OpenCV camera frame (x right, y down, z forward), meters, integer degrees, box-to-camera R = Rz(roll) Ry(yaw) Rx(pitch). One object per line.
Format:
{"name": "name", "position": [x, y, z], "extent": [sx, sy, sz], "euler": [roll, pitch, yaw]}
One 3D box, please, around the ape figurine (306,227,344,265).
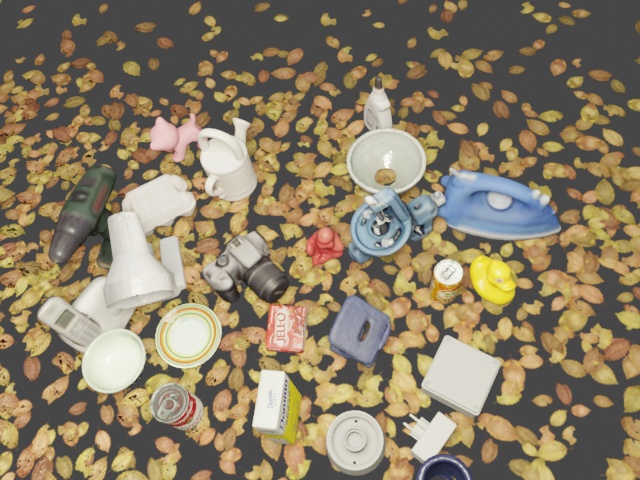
{"name": "ape figurine", "position": [0.011, 0.004, 1.155], "extent": [0.077, 0.092, 0.076], "euler": [17, 67, 13]}

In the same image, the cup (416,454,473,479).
{"name": "cup", "position": [0.213, 0.408, 0.939], "extent": [0.117, 0.095, 0.092], "euler": [18, 67, 13]}

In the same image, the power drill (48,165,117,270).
{"name": "power drill", "position": [-0.445, -0.022, 1.142], "extent": [0.075, 0.208, 0.229], "euler": [3, 64, 7]}

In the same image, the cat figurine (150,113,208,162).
{"name": "cat figurine", "position": [-0.326, -0.238, 1.288], "extent": [0.128, 0.118, 0.067], "euler": [-35, 66, -12]}

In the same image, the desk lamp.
{"name": "desk lamp", "position": [-0.338, 0.051, 1.094], "extent": [0.118, 0.214, 0.203], "euler": [-16, 64, -3]}

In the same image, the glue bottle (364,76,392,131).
{"name": "glue bottle", "position": [0.127, -0.292, 1.244], "extent": [0.037, 0.173, 0.078], "euler": [-32, 65, -10]}

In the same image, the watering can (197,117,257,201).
{"name": "watering can", "position": [-0.198, -0.178, 1.205], "extent": [0.101, 0.194, 0.173], "euler": [-2, 64, 4]}

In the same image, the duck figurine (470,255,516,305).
{"name": "duck figurine", "position": [0.336, 0.066, 1.100], "extent": [0.077, 0.086, 0.104], "euler": [-30, 65, -9]}

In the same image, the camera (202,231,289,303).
{"name": "camera", "position": [-0.139, 0.067, 1.132], "extent": [0.143, 0.101, 0.136], "euler": [-42, 68, -15]}

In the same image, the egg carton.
{"name": "egg carton", "position": [-0.348, -0.076, 1.237], "extent": [0.150, 0.069, 0.107], "euler": [-29, 65, -9]}

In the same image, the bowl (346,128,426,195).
{"name": "bowl", "position": [0.142, -0.154, 1.230], "extent": [0.167, 0.075, 0.167], "euler": [-2, 64, 4]}

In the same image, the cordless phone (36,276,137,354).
{"name": "cordless phone", "position": [-0.440, 0.128, 1.081], "extent": [0.094, 0.185, 0.148], "euler": [23, 68, 15]}

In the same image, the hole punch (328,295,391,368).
{"name": "hole punch", "position": [0.077, 0.170, 1.069], "extent": [0.101, 0.091, 0.109], "euler": [21, 68, 15]}

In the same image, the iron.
{"name": "iron", "position": [0.364, -0.080, 1.138], "extent": [0.258, 0.141, 0.119], "euler": [13, 66, 11]}

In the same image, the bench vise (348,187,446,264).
{"name": "bench vise", "position": [0.141, -0.058, 1.103], "extent": [0.121, 0.220, 0.208], "euler": [41, 74, 21]}
